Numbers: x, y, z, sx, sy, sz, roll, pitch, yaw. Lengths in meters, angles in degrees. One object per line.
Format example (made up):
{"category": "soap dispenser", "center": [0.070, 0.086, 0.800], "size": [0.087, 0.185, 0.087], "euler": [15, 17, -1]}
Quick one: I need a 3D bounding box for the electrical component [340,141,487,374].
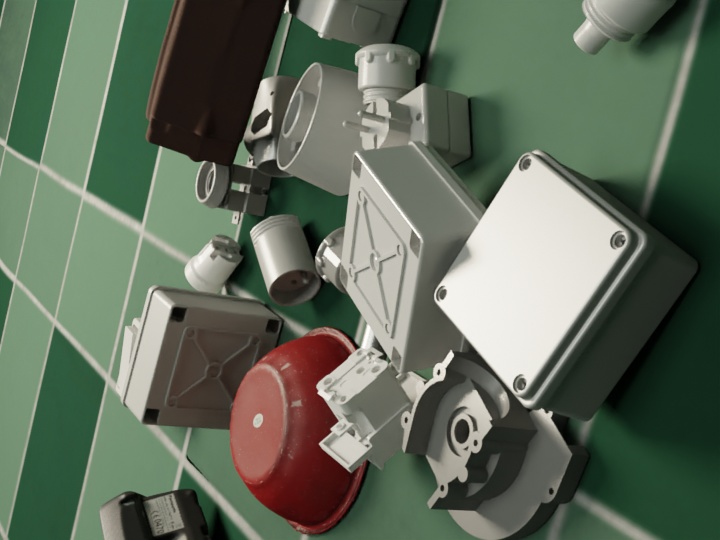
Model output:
{"category": "electrical component", "center": [0.034, -0.009, 0.689], "size": [0.108, 0.056, 0.108], "euler": [-123, 32, -46]}

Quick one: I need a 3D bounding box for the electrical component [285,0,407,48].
{"category": "electrical component", "center": [-0.013, -0.217, 0.850], "size": [0.096, 0.062, 0.061], "euler": [46, 120, 53]}

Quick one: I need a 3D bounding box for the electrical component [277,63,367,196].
{"category": "electrical component", "center": [-0.025, -0.114, 0.862], "size": [0.099, 0.064, 0.099], "euler": [-53, 28, 44]}

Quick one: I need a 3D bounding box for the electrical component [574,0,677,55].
{"category": "electrical component", "center": [0.145, -0.147, 0.598], "size": [0.062, 0.043, 0.043], "euler": [-49, 43, 42]}

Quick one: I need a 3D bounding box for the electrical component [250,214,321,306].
{"category": "electrical component", "center": [-0.063, -0.014, 0.890], "size": [0.043, 0.043, 0.081], "euler": [-56, 39, 33]}

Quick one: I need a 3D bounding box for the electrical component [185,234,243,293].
{"category": "electrical component", "center": [-0.136, -0.006, 1.008], "size": [0.046, 0.040, 0.040], "euler": [-47, 44, 32]}

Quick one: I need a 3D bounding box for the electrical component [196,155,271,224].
{"category": "electrical component", "center": [-0.116, -0.076, 0.980], "size": [0.048, 0.055, 0.066], "euler": [12, 92, 58]}

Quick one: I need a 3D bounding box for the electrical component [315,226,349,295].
{"category": "electrical component", "center": [0.000, 0.000, 0.786], "size": [0.062, 0.048, 0.048], "euler": [45, 119, 45]}

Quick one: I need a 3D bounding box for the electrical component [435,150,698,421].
{"category": "electrical component", "center": [0.108, 0.007, 0.588], "size": [0.108, 0.056, 0.108], "euler": [-59, 37, 16]}

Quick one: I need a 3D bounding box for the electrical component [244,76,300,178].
{"category": "electrical component", "center": [-0.076, -0.119, 0.940], "size": [0.079, 0.043, 0.077], "euler": [-24, 62, 54]}

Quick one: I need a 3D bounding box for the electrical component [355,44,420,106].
{"category": "electrical component", "center": [0.020, -0.133, 0.793], "size": [0.048, 0.048, 0.062], "euler": [3, 91, 58]}

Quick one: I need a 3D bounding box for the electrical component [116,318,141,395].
{"category": "electrical component", "center": [-0.201, 0.089, 1.062], "size": [0.062, 0.061, 0.096], "euler": [32, 108, 56]}

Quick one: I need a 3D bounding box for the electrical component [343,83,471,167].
{"category": "electrical component", "center": [0.026, -0.096, 0.739], "size": [0.066, 0.077, 0.047], "euler": [-25, 60, 53]}

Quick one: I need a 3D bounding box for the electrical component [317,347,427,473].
{"category": "electrical component", "center": [0.007, 0.090, 0.716], "size": [0.081, 0.063, 0.042], "euler": [-40, 29, -15]}

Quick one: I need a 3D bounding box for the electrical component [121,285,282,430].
{"category": "electrical component", "center": [-0.135, 0.076, 0.916], "size": [0.056, 0.109, 0.108], "euler": [30, 107, 54]}
